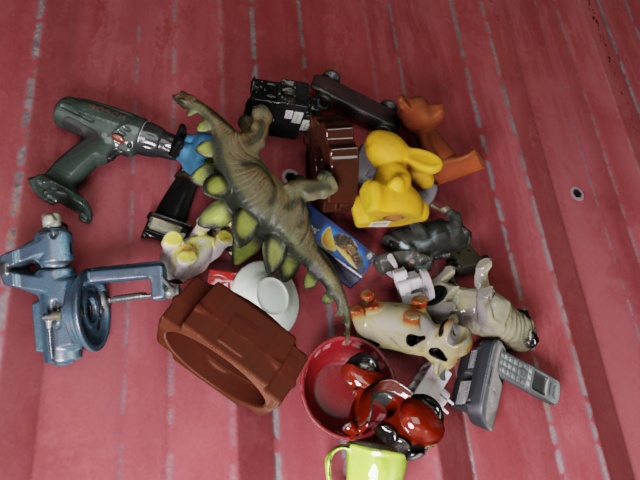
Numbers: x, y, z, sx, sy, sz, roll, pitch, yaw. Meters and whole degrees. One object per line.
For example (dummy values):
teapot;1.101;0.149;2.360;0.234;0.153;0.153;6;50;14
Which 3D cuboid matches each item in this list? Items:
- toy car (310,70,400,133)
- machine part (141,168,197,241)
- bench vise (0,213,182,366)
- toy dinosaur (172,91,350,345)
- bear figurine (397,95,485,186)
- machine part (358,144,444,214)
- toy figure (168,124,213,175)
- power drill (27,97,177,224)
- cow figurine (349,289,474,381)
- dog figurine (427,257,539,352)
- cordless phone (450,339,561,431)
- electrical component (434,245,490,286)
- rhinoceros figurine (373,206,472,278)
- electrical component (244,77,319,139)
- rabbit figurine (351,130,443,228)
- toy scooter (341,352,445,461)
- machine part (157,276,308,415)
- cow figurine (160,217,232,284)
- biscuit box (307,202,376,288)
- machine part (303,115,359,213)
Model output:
toy car;0.072;-0.273;1.096;0.202;0.053;0.089;22;59;-12
machine part;-0.246;-0.055;0.914;0.084;0.039;0.139;15;66;-2
bench vise;-0.324;0.063;0.780;0.241;0.129;0.223;-6;77;-1
toy dinosaur;-0.075;-0.047;0.850;0.471;0.105;0.198;47;64;-6
bear figurine;0.237;-0.211;1.073;0.132;0.120;0.195;-18;87;19
machine part;0.136;-0.113;1.034;0.243;0.079;0.079;29;62;-5
toy figure;-0.170;-0.126;0.919;0.180;0.089;0.082;25;70;-23
power drill;-0.355;-0.132;0.888;0.232;0.086;0.207;27;66;-4
cow figurine;0.152;0.157;0.885;0.195;0.127;0.085;4;34;27
dog figurine;0.284;0.147;0.975;0.190;0.172;0.121;53;42;-27
cordless phone;0.332;0.270;0.933;0.184;0.088;0.146;27;62;-10
electrical component;0.274;0.047;1.032;0.102;0.045;0.078;-15;45;-25
rhinoceros figurine;0.185;0.009;0.995;0.190;0.073;0.112;-18;69;-12
electrical component;-0.071;-0.244;1.004;0.134;0.115;0.058;6;70;-15
rabbit figurine;0.130;-0.116;0.942;0.162;0.121;0.173;-6;71;-3
toy scooter;0.097;0.258;0.787;0.184;0.075;0.135;38;35;3
machine part;-0.128;0.153;0.769;0.201;0.201;0.087;36;58;0
cow figurine;-0.186;0.012;0.881;0.068;0.098;0.167;44;45;13
biscuit box;-0.002;-0.003;0.953;0.203;0.063;0.059;37;61;-1
machine part;0.017;-0.134;0.952;0.056;0.179;0.179;-6;70;-16
